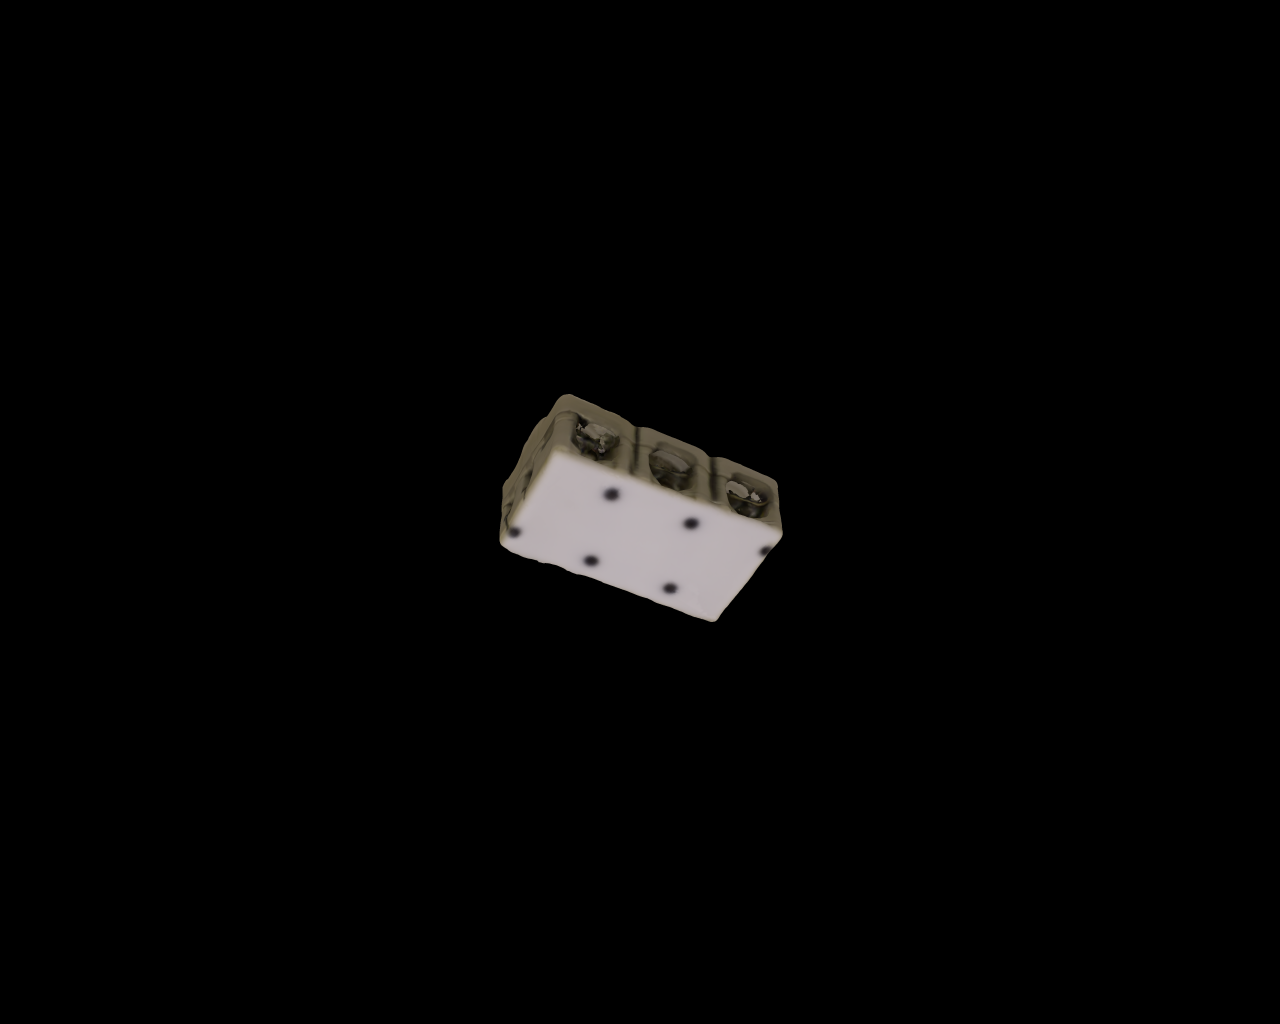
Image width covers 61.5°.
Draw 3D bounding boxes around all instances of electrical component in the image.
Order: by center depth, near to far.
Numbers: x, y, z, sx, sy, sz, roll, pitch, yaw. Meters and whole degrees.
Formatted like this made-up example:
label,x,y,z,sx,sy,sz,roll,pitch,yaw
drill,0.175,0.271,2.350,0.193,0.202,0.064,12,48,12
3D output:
label,x,y,z,sx,sy,sz,roll,pitch,yaw
electrical component,0.001,-0.003,0.650,0.150,0.089,0.062,22,38,-18
